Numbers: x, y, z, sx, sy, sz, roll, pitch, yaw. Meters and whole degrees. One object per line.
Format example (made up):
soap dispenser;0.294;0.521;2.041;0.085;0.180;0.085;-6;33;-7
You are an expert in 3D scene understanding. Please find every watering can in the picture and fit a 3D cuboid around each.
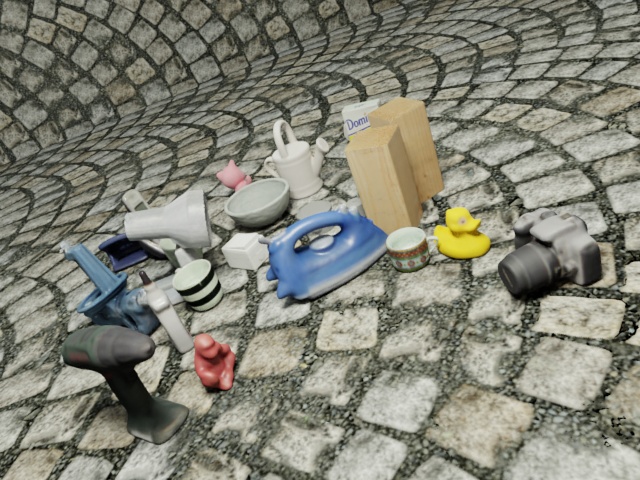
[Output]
watering can;-0.061;-0.210;1.430;0.173;0.194;0.101;-19;30;4

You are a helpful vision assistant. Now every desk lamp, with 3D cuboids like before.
desk lamp;-0.298;0.015;1.195;0.203;0.214;0.117;-21;30;1

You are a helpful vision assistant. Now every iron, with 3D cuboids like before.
iron;0.010;0.004;1.088;0.258;0.142;0.118;-27;30;-10

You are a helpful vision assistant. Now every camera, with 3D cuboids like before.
camera;0.341;0.016;0.897;0.137;0.101;0.143;-26;30;-7

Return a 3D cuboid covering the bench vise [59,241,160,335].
bench vise;-0.414;0.086;1.147;0.207;0.220;0.121;-11;32;18

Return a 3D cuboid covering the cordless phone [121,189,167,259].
cordless phone;-0.399;-0.060;1.411;0.093;0.185;0.148;-4;34;28

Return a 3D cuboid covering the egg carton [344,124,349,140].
egg carton;0.126;-0.295;1.575;0.107;0.069;0.150;-24;30;-5

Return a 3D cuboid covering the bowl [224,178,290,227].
bowl;-0.142;-0.079;1.389;0.167;0.075;0.167;-16;30;10

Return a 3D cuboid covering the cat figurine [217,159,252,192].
cat figurine;-0.213;-0.154;1.513;0.067;0.118;0.127;-39;34;-27

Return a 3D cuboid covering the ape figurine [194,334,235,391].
ape figurine;-0.180;0.195;0.947;0.075;0.092;0.078;8;41;41

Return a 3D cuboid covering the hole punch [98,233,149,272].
hole punch;-0.496;0.012;1.451;0.108;0.091;0.101;-23;30;-3

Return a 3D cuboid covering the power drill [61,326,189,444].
power drill;-0.290;0.211;0.874;0.228;0.209;0.076;2;37;35

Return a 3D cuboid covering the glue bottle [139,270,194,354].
glue bottle;-0.286;0.126;1.047;0.037;0.173;0.077;-32;31;-17

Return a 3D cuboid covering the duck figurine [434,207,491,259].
duck figurine;0.249;-0.020;1.030;0.104;0.086;0.078;10;42;42
